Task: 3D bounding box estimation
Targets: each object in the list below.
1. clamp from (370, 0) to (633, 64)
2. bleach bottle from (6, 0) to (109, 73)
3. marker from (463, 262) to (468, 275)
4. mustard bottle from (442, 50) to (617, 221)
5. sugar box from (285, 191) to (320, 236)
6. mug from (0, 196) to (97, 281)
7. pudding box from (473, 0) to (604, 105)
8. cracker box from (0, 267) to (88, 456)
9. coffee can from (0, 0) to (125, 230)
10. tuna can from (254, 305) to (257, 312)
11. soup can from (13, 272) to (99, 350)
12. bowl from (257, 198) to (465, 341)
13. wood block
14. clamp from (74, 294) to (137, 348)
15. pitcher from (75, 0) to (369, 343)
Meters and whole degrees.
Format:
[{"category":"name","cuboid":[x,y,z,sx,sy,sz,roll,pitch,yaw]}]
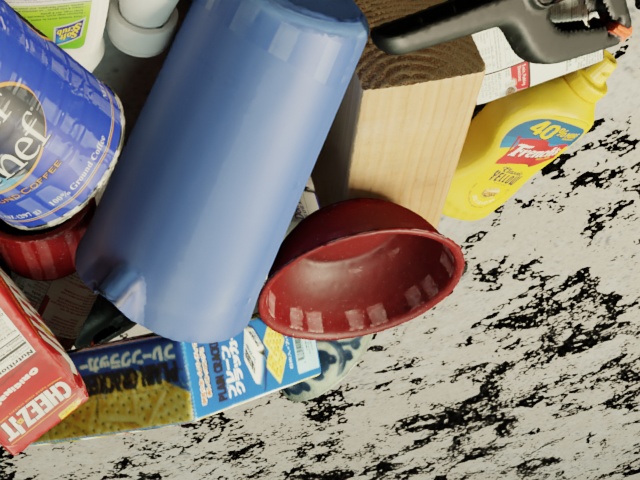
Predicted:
[{"category":"clamp","cuboid":[0.139,-0.180,0.694,0.209,0.036,0.165,8,110,-38]},{"category":"bleach bottle","cuboid":[-0.170,-0.158,0.610,0.102,0.068,0.251,-3,150,-17]},{"category":"marker","cuboid":[0.116,0.013,1.074,0.020,0.020,0.121,-32,146,23]},{"category":"mustard bottle","cuboid":[0.171,-0.091,0.894,0.096,0.058,0.192,11,139,-40]},{"category":"sugar box","cuboid":[-0.006,0.001,0.968,0.175,0.048,0.093,14,139,-36]},{"category":"mug","cuboid":[-0.218,-0.025,0.788,0.117,0.093,0.081,16,153,4]},{"category":"pudding box","cuboid":[0.157,-0.156,0.802,0.113,0.039,0.090,-21,147,0]},{"category":"cracker box","cuboid":[-0.251,0.017,0.694,0.072,0.164,0.213,-36,134,-12]},{"category":"coffee can","cuboid":[-0.189,-0.079,0.579,0.103,0.103,0.140,-27,146,16]},{"category":"tuna can","cuboid":[-0.077,0.061,0.988,0.034,0.086,0.086,-33,146,28]},{"category":"soup can","cuboid":[-0.215,0.042,0.860,0.068,0.069,0.102,24,94,-49]},{"category":"bowl","cuboid":[0.026,0.016,0.818,0.162,0.055,0.162,-11,149,-7]},{"category":"wood block","cuboid":[0.051,-0.086,0.811,0.090,0.091,0.206,-11,149,-11]},{"category":"clamp","cuboid":[-0.171,0.055,0.972,0.120,0.039,0.172,-8,160,-38]},{"category":"pitcher","cuboid":[-0.060,-0.064,0.719,0.144,0.149,0.243,14,119,-26]}]
